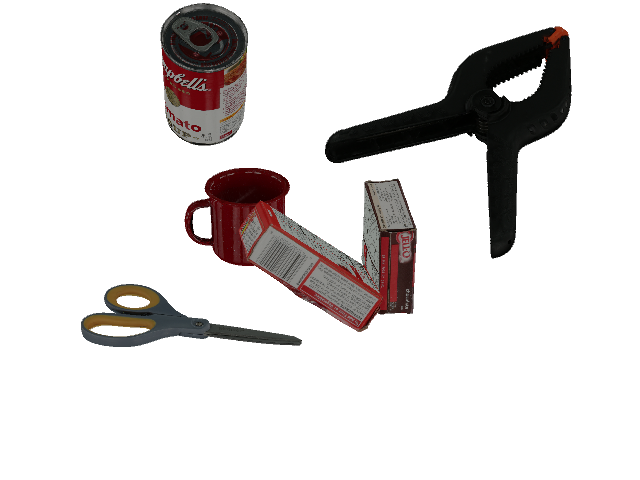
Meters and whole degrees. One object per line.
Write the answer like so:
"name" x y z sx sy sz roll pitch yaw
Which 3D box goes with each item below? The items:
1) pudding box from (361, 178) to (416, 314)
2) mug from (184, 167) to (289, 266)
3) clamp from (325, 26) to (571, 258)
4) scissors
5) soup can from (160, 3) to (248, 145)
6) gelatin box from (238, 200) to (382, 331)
"pudding box" 0.065 0.004 1.013 0.039 0.090 0.113 -2 28 -6
"mug" -0.092 -0.023 1.180 0.117 0.081 0.093 -8 31 -16
"clamp" 0.131 -0.085 0.805 0.165 0.209 0.036 40 -22 28
"scissors" -0.123 0.072 1.008 0.201 0.016 0.096 -1 33 -8
"soup can" -0.094 -0.133 0.867 0.068 0.068 0.102 0 -30 -6
"gelatin box" -0.007 0.016 0.679 0.089 0.030 0.073 33 7 -15
